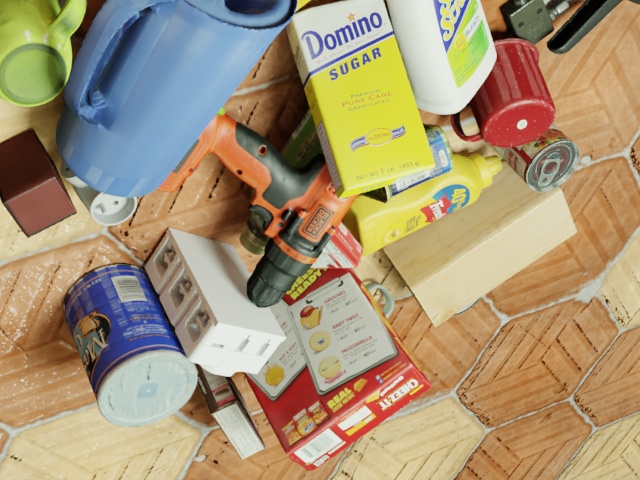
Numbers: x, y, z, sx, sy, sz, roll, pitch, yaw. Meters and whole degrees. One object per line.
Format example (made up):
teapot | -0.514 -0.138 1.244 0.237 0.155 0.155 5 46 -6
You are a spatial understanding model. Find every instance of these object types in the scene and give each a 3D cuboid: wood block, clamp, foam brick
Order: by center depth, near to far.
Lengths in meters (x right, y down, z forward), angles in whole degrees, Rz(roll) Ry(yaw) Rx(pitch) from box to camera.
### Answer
foam brick | -0.262 -0.051 0.964 0.051 0.078 0.053 -29 139 -6
clamp | 0.325 -0.281 1.129 0.209 0.036 0.165 -10 123 -29
wood block | 0.189 -0.003 1.274 0.206 0.090 0.090 -34 138 1

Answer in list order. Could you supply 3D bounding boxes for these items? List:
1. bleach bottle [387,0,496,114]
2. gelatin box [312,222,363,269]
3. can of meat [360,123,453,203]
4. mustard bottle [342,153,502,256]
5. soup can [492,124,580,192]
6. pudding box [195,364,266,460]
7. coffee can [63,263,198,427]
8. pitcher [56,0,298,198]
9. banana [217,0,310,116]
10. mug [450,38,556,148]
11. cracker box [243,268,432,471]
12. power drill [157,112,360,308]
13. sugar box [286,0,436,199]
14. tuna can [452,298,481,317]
bleach bottle | 0.098 -0.240 1.006 0.102 0.068 0.250 -53 141 -21
gelatin box | -0.008 0.001 1.167 0.089 0.030 0.073 -1 149 30
can of meat | 0.082 -0.085 1.125 0.083 0.102 0.057 -24 107 -15
mustard bottle | 0.120 -0.050 1.208 0.191 0.058 0.096 -25 155 -11
soup can | 0.233 -0.110 1.192 0.068 0.102 0.068 -17 135 -18
pudding box | -0.110 0.197 1.276 0.039 0.090 0.113 -30 137 -4
coffee can | -0.198 0.107 1.101 0.102 0.140 0.103 -17 135 -18
pitcher | -0.138 -0.142 0.880 0.149 0.145 0.243 17 136 -25
banana | -0.042 -0.200 0.968 0.198 0.070 0.037 -49 150 5
mug | 0.190 -0.147 1.135 0.117 0.081 0.093 -30 145 26
cracker box | -0.001 0.122 1.181 0.164 0.214 0.072 -37 139 4
power drill | -0.072 -0.040 1.044 0.187 0.057 0.185 30 108 -14
sugar box | 0.037 -0.136 0.999 0.093 0.176 0.048 -16 175 -12
tuna can | 0.170 0.057 1.359 0.086 0.034 0.086 -16 135 -17
